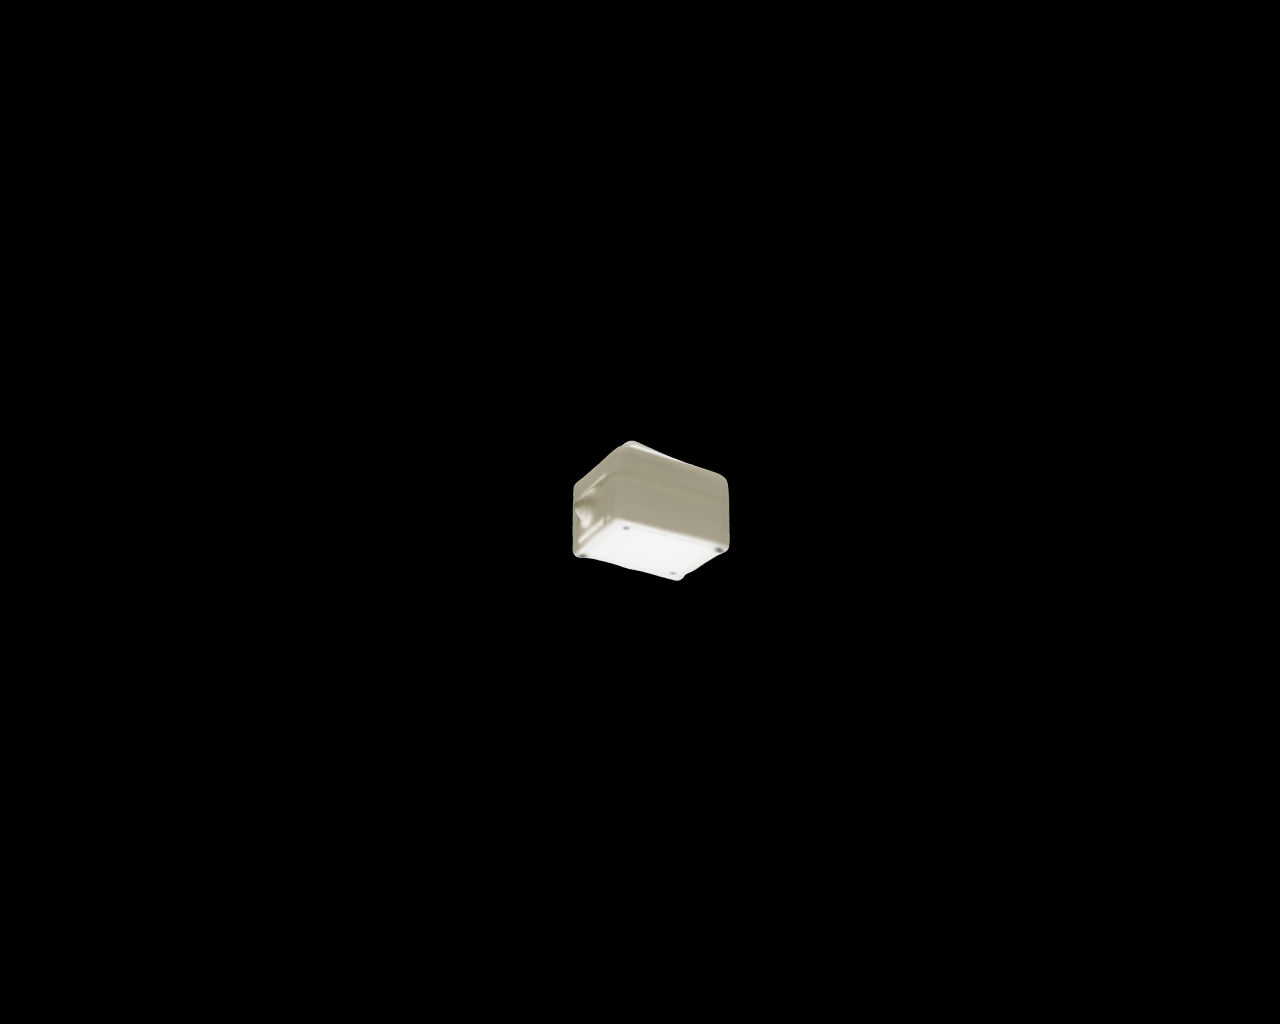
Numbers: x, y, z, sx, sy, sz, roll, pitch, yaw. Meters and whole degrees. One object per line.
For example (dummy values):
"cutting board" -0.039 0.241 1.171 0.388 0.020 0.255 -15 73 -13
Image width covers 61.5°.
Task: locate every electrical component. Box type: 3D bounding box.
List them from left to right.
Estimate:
"electrical component" 0.001 -0.003 0.650 0.096 0.061 0.061 15 -32 -27
